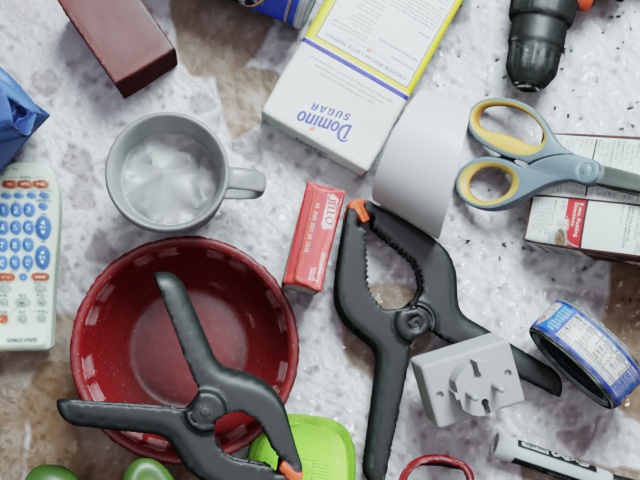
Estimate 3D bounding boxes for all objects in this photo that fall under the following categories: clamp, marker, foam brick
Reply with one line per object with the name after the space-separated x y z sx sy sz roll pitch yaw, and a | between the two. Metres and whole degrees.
0.063 0.070 0.797 0.164 0.036 0.210 -33 92 -6 | clamp
0.188 0.174 0.807 0.121 0.020 0.020 19 85 -2 | marker
-0.078 0.104 0.728 0.171 0.039 0.120 29 90 -7 | clamp
-0.148 -0.153 0.792 0.051 0.053 0.078 -34 88 -6 | foam brick

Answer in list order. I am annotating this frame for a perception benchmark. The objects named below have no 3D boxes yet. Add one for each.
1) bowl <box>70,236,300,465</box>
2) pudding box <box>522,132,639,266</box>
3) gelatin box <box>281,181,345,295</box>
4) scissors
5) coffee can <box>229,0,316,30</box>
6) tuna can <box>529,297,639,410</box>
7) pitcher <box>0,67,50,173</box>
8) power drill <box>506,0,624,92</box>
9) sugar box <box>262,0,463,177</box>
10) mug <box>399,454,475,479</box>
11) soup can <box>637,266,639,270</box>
-0.097 0.079 0.776 0.162 0.055 0.162 0 86 -4 | bowl
0.213 -0.031 0.787 0.114 0.039 0.090 8 83 32 | pudding box
-0.005 0.001 0.771 0.030 0.089 0.073 14 85 -2 | gelatin box
0.178 -0.036 0.775 0.202 0.016 0.096 38 102 32 | scissors
-0.060 -0.227 0.778 0.140 0.103 0.103 21 85 -2 | coffee can
0.194 0.083 0.781 0.033 0.086 0.086 -44 90 -4 | tuna can
-0.318 -0.041 0.744 0.145 0.149 0.243 38 87 -16 | pitcher
0.241 -0.188 0.818 0.187 0.057 0.184 12 85 -3 | power drill
0.037 -0.146 0.808 0.093 0.048 0.176 30 88 -1 | sugar box
0.079 0.212 0.762 0.081 0.093 0.117 7 87 2 | mug
0.284 -0.021 0.804 0.068 0.068 0.102 15 84 -3 | soup can
